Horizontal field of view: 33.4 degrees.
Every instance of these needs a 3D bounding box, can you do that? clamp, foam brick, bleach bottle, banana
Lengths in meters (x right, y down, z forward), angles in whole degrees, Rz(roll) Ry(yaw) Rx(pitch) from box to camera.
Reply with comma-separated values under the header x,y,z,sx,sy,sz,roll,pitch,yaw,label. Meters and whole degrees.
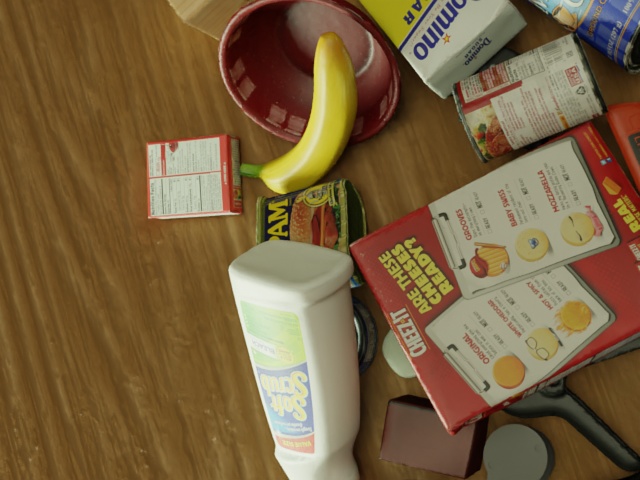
x,y,z,sx,sy,sz,roll,pitch,yaw,label
0.198,0.102,0.863,0.171,0.039,0.120,21,88,11,clamp
0.097,0.164,0.895,0.078,0.053,0.051,9,91,23,foam brick
-0.005,0.127,0.883,0.103,0.068,0.251,13,124,41,bleach bottle
-0.008,-0.094,0.918,0.069,0.037,0.198,26,138,-11,banana

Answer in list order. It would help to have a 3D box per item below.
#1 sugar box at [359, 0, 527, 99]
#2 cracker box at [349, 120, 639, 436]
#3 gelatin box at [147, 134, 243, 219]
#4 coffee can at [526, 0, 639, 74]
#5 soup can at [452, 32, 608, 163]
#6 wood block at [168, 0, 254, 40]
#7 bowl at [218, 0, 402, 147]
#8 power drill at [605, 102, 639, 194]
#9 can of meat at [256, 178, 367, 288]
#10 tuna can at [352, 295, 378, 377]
x,y,z,sx,sy,sz,roll,pitch,yaw,label
0.085,-0.211,0.897,0.093,0.048,0.176,-43,55,14,sugar box
0.155,0.031,0.830,0.213,0.072,0.164,-28,72,1,cracker box
-0.119,-0.058,1.003,0.089,0.030,0.073,-4,87,22,gelatin box
0.217,-0.210,0.831,0.140,0.102,0.103,42,102,23,coffee can
0.162,-0.109,0.823,0.102,0.068,0.068,-22,80,17,soup can
-0.052,-0.285,0.954,0.206,0.090,0.090,-40,75,15,wood block
-0.003,-0.157,0.922,0.162,0.162,0.055,1,44,21,bowl
0.320,-0.104,0.816,0.188,0.057,0.184,-23,80,19,power drill
-0.006,0.001,0.927,0.084,0.057,0.102,-14,53,18,can of meat
0.006,0.087,0.944,0.086,0.033,0.086,-1,87,21,tuna can
